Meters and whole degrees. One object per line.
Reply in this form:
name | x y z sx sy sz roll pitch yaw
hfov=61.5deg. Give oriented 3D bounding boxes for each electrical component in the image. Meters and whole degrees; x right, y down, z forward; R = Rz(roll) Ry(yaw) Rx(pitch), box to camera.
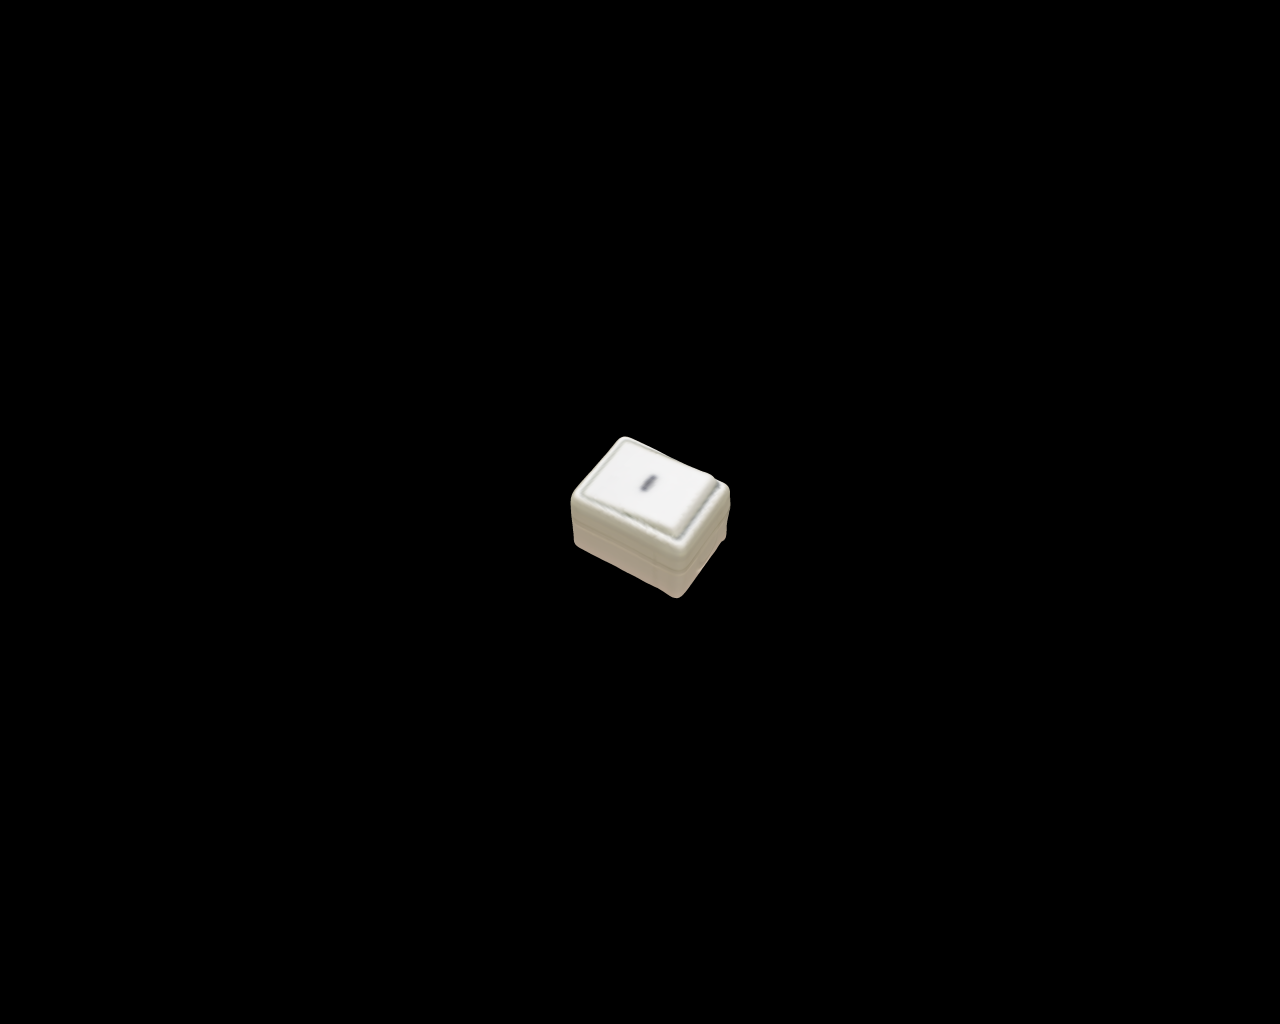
electrical component | 0.001 -0.003 0.650 0.096 0.062 0.061 27 -33 19
